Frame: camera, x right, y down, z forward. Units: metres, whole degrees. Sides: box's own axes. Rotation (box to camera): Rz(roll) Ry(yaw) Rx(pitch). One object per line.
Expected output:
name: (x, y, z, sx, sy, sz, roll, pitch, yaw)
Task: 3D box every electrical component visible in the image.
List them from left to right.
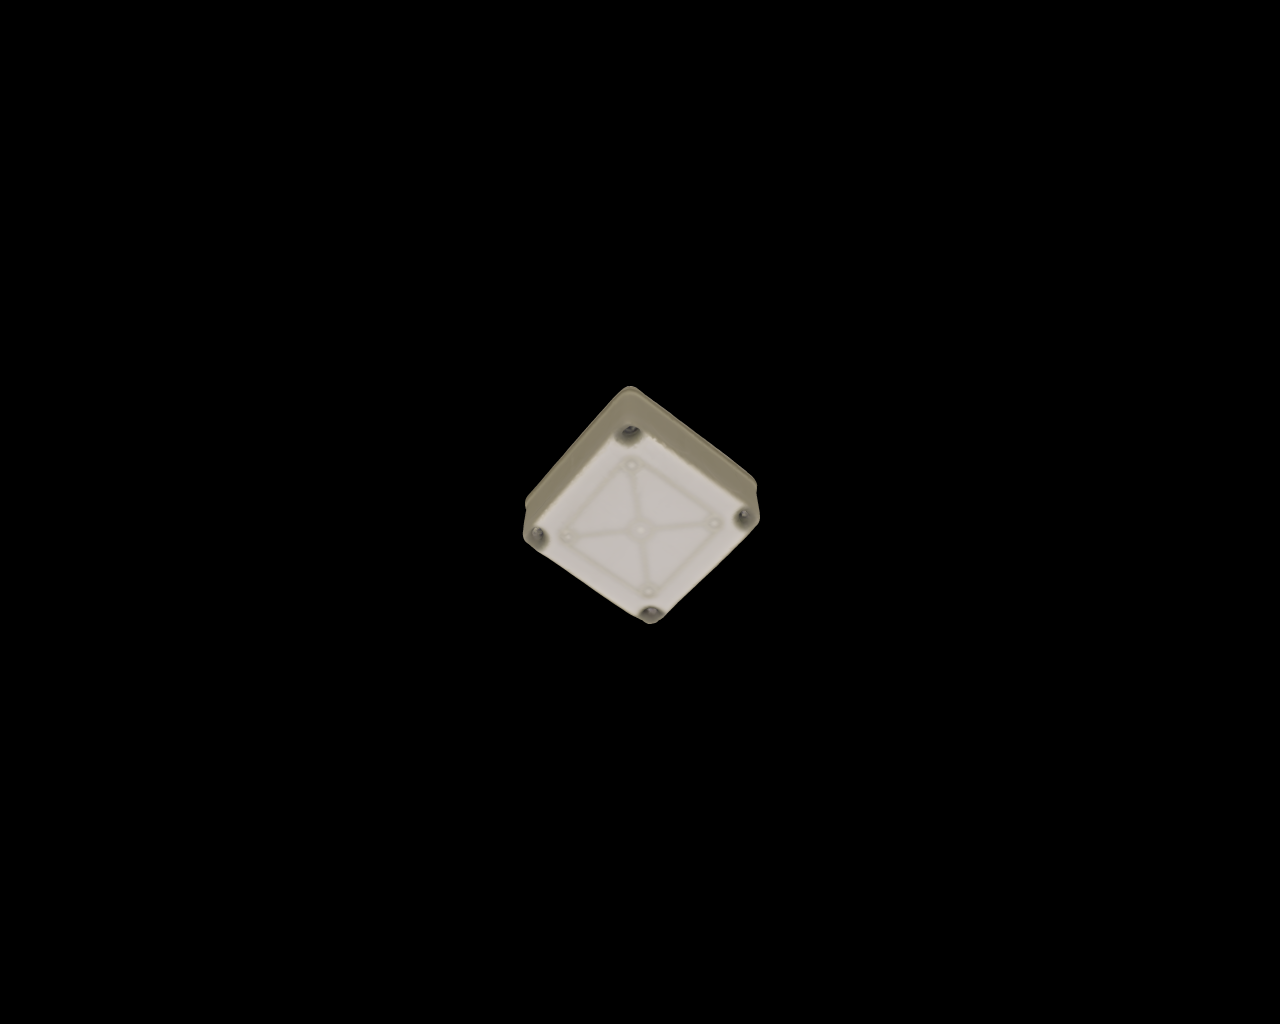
electrical component: (0.001, -0.003, 0.650, 0.108, 0.108, 0.056, 36, 24, -18)
